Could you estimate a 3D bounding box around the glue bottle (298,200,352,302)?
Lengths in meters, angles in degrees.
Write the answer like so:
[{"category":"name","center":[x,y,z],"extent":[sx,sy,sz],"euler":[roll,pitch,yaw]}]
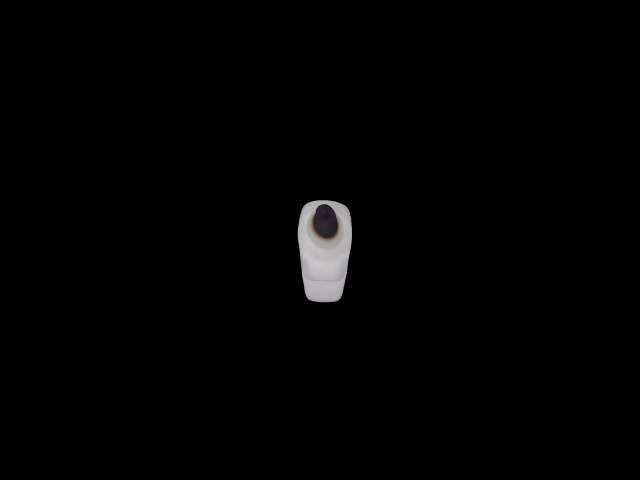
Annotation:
[{"category":"glue bottle","center":[0.004,0.001,0.400],"extent":[0.037,0.173,0.078],"euler":[0,81,1]}]
